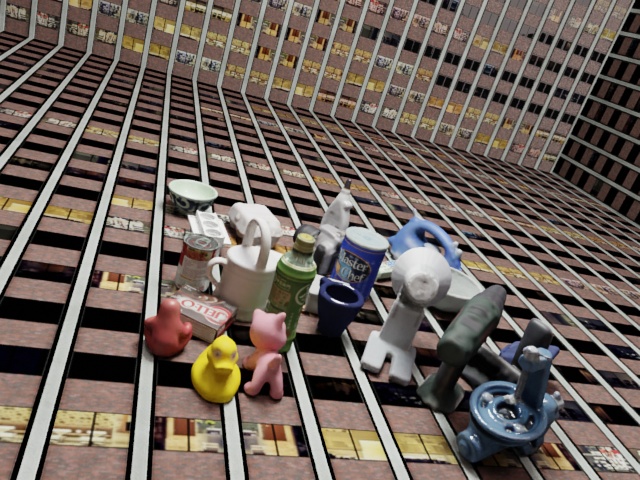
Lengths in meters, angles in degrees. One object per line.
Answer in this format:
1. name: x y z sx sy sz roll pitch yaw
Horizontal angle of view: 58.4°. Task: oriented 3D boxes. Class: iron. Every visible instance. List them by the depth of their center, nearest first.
1. iron: 0.304 0.028 1.527 0.119 0.141 0.257 -3 31 -41

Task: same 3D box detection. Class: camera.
1. camera: 0.013 0.005 1.410 0.136 0.101 0.144 33 27 31

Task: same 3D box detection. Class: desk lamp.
1. desk lamp: 0.174 0.132 1.098 0.118 0.213 0.203 21 23 6

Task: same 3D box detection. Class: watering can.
1. watering can: -0.125 0.048 1.087 0.100 0.194 0.173 35 28 34

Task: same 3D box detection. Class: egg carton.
1. egg carton: -0.164 -0.039 1.415 0.107 0.069 0.150 2 28 -34

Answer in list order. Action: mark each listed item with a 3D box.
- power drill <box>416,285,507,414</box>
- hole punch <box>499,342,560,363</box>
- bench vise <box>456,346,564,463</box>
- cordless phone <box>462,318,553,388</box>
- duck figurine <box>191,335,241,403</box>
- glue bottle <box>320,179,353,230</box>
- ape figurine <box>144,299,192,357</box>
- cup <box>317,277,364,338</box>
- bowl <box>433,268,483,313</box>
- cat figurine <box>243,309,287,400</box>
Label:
1. power drill: 0.254 0.195 1.024 0.075 0.208 0.230 28 25 22
2. hole punch: 0.429 0.248 1.190 0.100 0.091 0.109 32 26 28
3. bench vise: 0.328 0.252 0.935 0.121 0.220 0.208 33 27 31
4. cordless phone: 0.362 0.212 1.098 0.094 0.185 0.147 -4 32 -43
5. duck figurine: -0.155 0.187 0.888 0.078 0.086 0.104 9 24 -21
6. glue bottle: 0.055 -0.085 1.552 0.078 0.173 0.037 33 27 31
7. ape figurine: -0.245 0.136 0.927 0.078 0.092 0.076 18 23 -1
8. cup: 0.023 0.136 1.129 0.092 0.095 0.117 0 29 -37
9. bowl: 0.305 0.127 1.390 0.167 0.075 0.167 16 23 -7
10. cat figurine: -0.083 0.174 0.932 0.067 0.118 0.127 10 24 -19
